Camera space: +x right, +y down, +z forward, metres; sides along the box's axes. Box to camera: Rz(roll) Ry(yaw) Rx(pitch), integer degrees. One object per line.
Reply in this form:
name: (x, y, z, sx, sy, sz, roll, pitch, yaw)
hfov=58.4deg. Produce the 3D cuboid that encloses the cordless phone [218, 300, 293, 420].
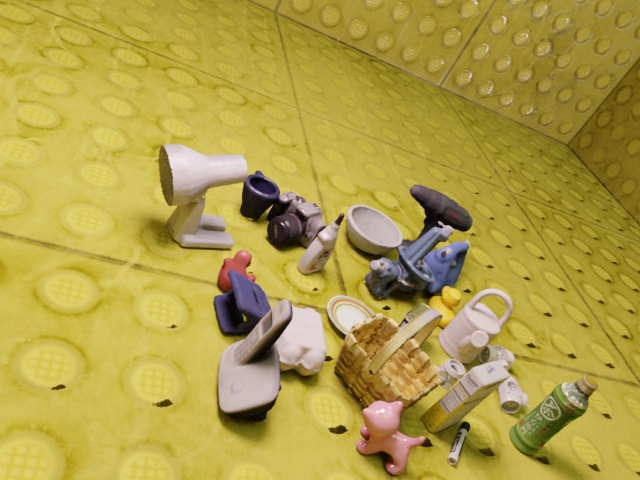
cordless phone: (-0.097, 0.196, 0.948, 0.094, 0.185, 0.147, 16, 35, -23)

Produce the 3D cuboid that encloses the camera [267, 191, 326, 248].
camera: (-0.070, -0.051, 1.386, 0.143, 0.100, 0.137, 44, 34, 19)

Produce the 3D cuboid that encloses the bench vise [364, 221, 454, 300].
bench vise: (0.224, 0.055, 1.379, 0.121, 0.219, 0.208, 46, 35, 22)

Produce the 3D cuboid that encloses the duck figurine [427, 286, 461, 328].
duck figurine: (0.323, 0.163, 1.442, 0.078, 0.086, 0.104, 17, 35, -22)

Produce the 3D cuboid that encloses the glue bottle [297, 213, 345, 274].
glue bottle: (0.012, 0.005, 1.311, 0.037, 0.173, 0.078, 45, 34, 21)

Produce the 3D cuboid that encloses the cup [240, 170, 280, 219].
cup: (-0.157, -0.107, 1.393, 0.092, 0.095, 0.117, 13, 36, -27)

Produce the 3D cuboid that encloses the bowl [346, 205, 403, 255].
bowl: (0.132, -0.015, 1.533, 0.168, 0.074, 0.167, 22, 33, -15)

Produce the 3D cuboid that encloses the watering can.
watering can: (0.372, 0.197, 1.335, 0.101, 0.194, 0.172, 22, 33, -15)

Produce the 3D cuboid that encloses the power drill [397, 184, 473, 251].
power drill: (0.299, -0.043, 1.587, 0.230, 0.208, 0.075, 14, 36, -26)

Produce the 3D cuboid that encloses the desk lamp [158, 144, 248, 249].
desk lamp: (-0.249, -0.095, 1.186, 0.204, 0.213, 0.117, 3, 42, -37)

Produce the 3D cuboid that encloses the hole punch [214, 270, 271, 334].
hole punch: (-0.140, 0.119, 1.104, 0.101, 0.091, 0.108, 8, 39, -33)

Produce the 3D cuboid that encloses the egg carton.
egg carton: (-0.044, 0.191, 1.109, 0.107, 0.069, 0.150, 17, 35, -23)

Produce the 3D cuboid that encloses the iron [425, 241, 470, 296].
iron: (0.350, 0.054, 1.561, 0.118, 0.141, 0.259, 45, 34, 20)

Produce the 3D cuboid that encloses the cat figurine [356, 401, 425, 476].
cat figurine: (0.122, 0.335, 1.008, 0.128, 0.117, 0.067, 32, 32, 0)

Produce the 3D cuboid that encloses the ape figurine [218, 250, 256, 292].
ape figurine: (-0.165, 0.058, 1.165, 0.077, 0.092, 0.076, 45, 34, 20)
